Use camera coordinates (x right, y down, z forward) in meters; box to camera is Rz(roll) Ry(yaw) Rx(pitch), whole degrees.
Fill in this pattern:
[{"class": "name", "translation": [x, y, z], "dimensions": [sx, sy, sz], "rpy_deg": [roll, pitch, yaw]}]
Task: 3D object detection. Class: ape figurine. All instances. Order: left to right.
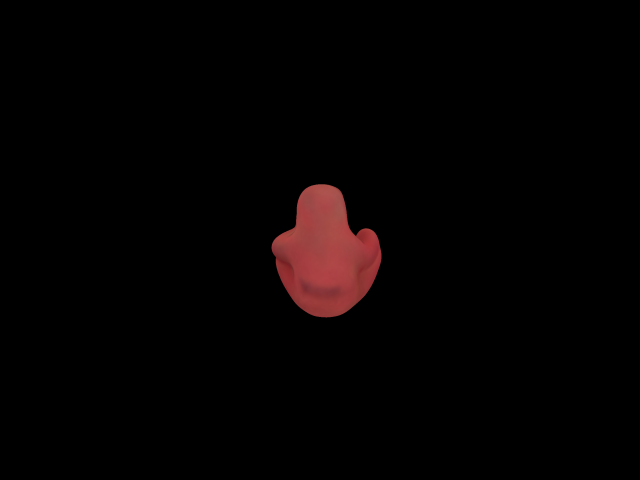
[{"class": "ape figurine", "translation": [0.004, 0.001, 0.400], "dimensions": [0.077, 0.092, 0.076], "rpy_deg": [8, 39, 10]}]
